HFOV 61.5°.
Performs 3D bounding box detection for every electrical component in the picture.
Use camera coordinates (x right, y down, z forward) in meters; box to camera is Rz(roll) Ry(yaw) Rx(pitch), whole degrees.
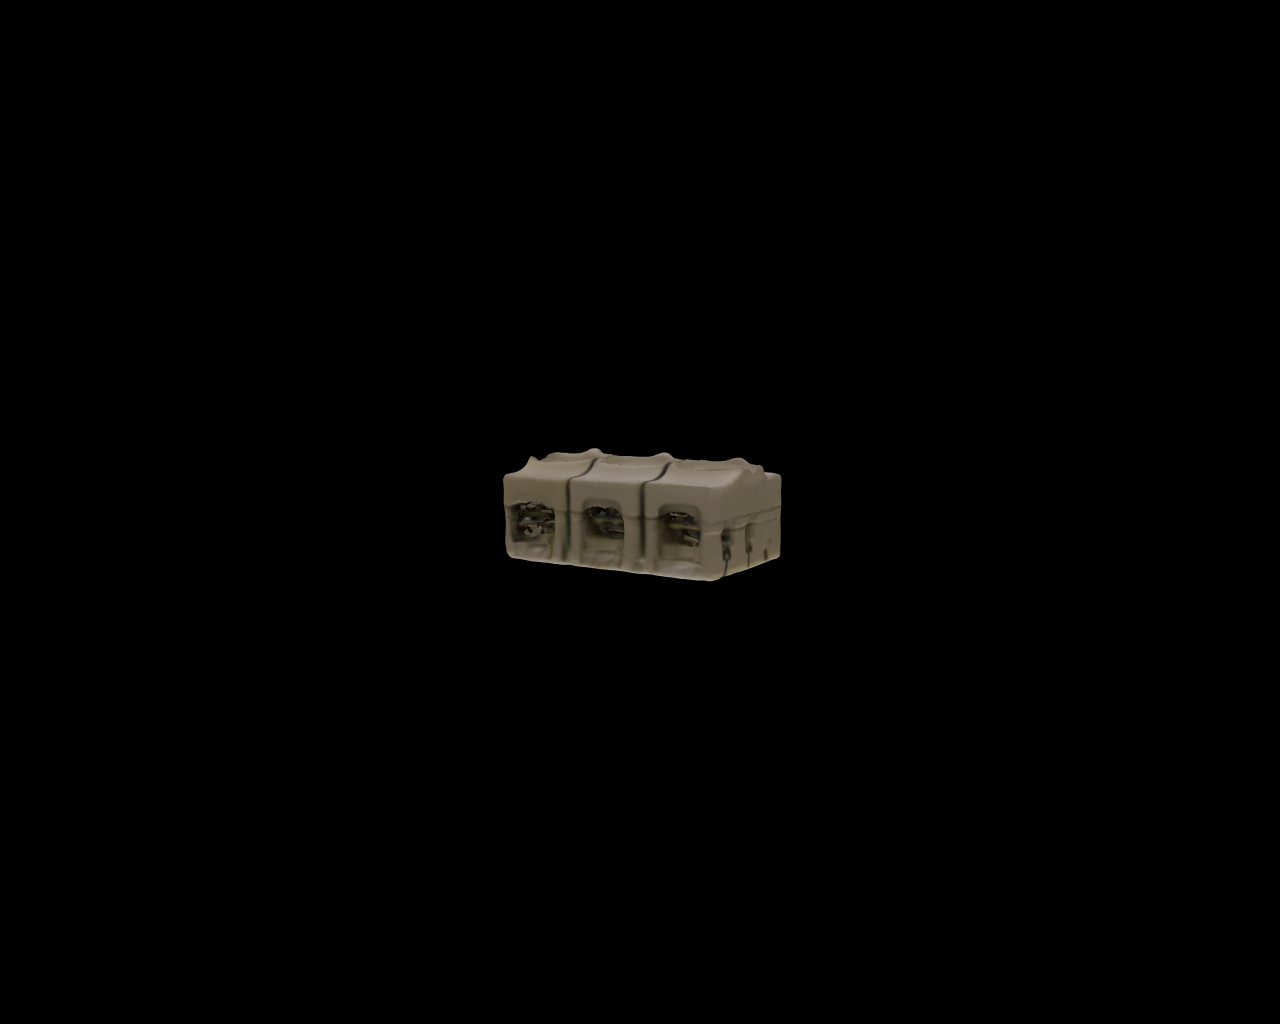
[{"bbox_3d":[0.001,-0.003,0.650,0.150,0.061,0.089,6,11,32],"label":"electrical component"}]
